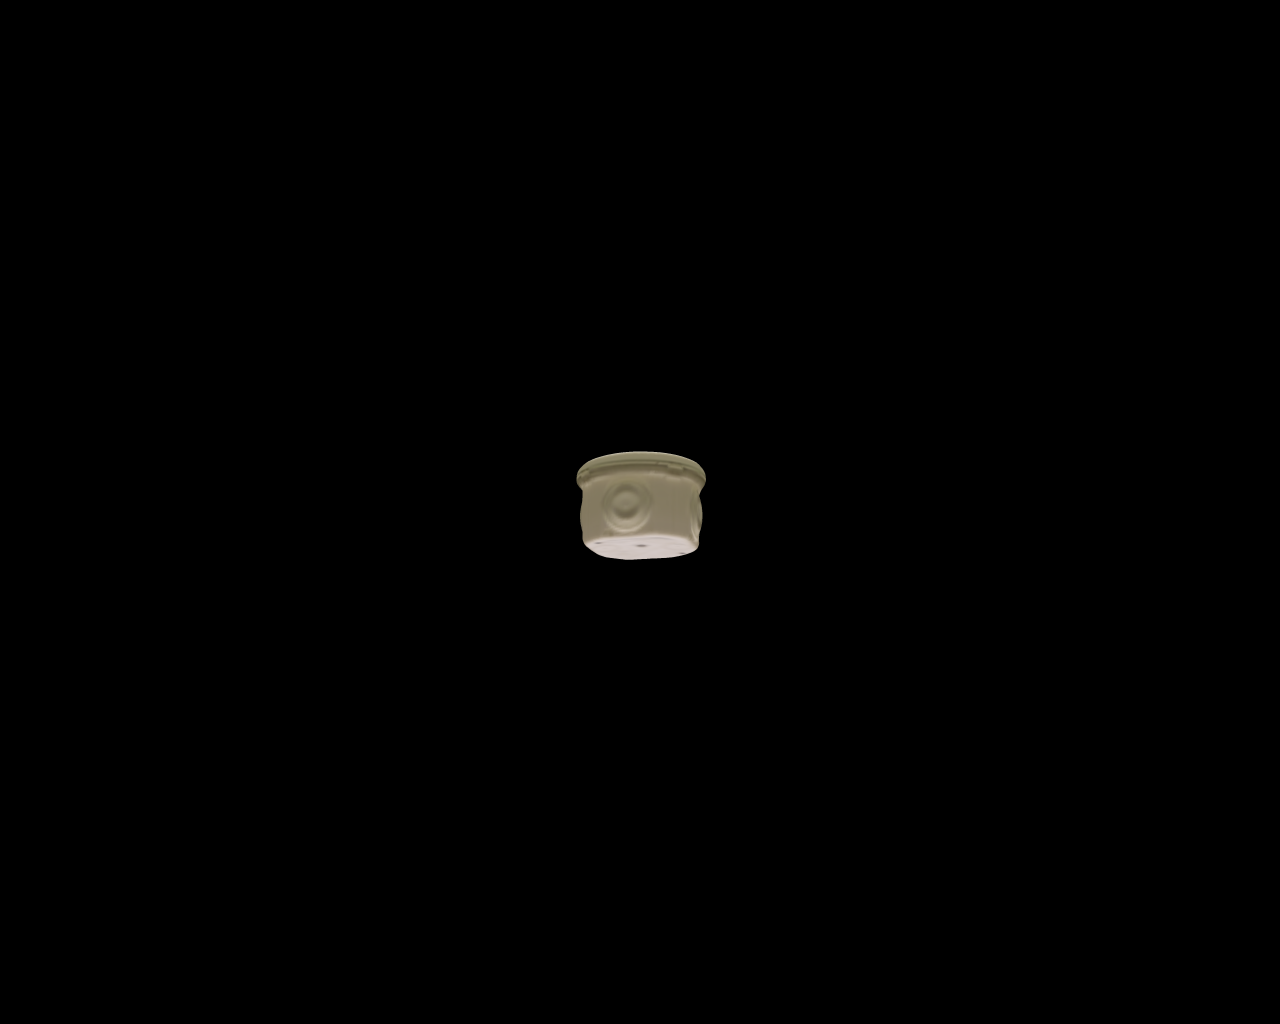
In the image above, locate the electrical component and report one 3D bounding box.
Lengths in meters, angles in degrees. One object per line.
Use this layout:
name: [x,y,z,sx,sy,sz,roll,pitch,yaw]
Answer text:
electrical component: [0.001,-0.003,0.650,0.080,0.051,0.080,0,-15,0]
